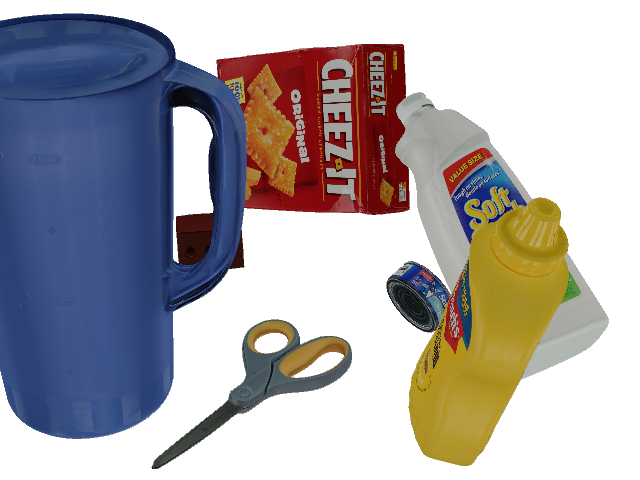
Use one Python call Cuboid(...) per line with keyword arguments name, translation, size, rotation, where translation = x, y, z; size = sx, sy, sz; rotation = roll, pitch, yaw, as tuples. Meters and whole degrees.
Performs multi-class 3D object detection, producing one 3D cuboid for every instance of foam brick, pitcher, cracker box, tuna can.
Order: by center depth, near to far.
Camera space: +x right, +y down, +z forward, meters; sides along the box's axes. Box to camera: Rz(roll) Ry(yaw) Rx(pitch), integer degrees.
Cuboid(name="pitcher", translation=(-0.137, -0.003, 0.639), size=(0.144, 0.243, 0.149), rotation=(-22, 37, -33))
Cuboid(name="cracker box", translation=(-0.013, -0.112, 1.092), size=(0.071, 0.164, 0.214), rotation=(-10, 10, -43))
Cuboid(name="foam brick", translation=(-0.132, 0.001, 1.266), size=(0.078, 0.053, 0.051), rotation=(-5, 27, -5))
Cuboid(name="tuna can", translation=(0.119, 0.069, 1.286), size=(0.033, 0.086, 0.086), rotation=(-39, 16, -21))

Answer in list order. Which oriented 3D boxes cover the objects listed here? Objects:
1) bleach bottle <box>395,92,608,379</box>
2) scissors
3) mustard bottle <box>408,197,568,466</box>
Cuboid(name="bleach bottle", translation=(0.123, -0.014, 0.858), size=(0.102, 0.251, 0.068), rotation=(-20, -26, -17))
Cuboid(name="scissors", translation=(-0.065, 0.109, 0.816), size=(0.201, 0.016, 0.096), rotation=(-20, 37, -34))
Cuboid(name="mustard bottle", translation=(0.102, 0.047, 0.635), size=(0.058, 0.096, 0.192), rotation=(15, -43, -1))
